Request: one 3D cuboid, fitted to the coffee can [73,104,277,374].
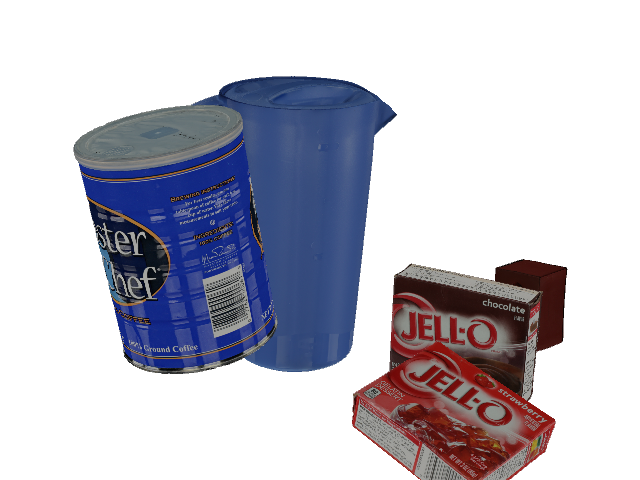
[{"bbox_3d":[-0.088,-0.003,0.667,0.103,0.140,0.103,-8,22,3],"label":"coffee can"}]

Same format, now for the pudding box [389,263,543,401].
[{"bbox_3d":[0.111,0.073,0.825,0.114,0.090,0.039,10,22,24],"label":"pudding box"}]

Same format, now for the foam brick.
[{"bbox_3d":[0.204,0.063,1.042,0.053,0.078,0.051,12,18,41],"label":"foam brick"}]

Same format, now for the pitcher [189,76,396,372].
[{"bbox_3d":[-0.032,-0.015,0.915,0.149,0.243,0.144,13,22,29],"label":"pitcher"}]

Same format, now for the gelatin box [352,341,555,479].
[{"bbox_3d":[0.073,0.101,0.599,0.073,0.030,0.089,-26,46,-37],"label":"gelatin box"}]
